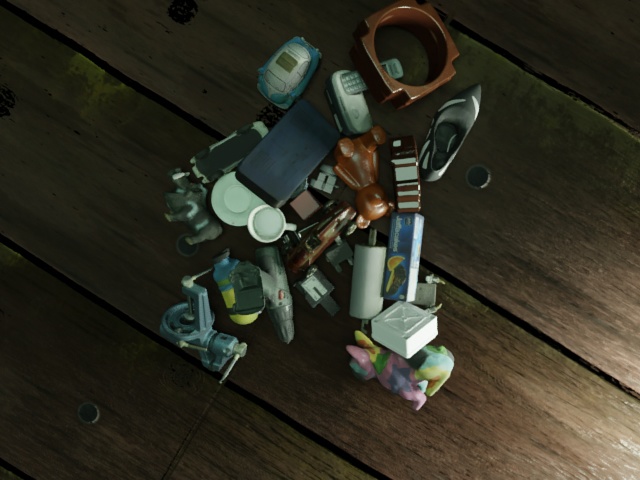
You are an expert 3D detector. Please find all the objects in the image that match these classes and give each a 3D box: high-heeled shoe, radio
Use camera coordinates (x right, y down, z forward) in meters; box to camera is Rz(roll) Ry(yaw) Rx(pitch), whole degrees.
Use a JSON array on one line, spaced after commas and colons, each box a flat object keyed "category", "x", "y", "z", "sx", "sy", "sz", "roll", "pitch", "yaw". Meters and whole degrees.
[{"category": "high-heeled shoe", "x": 0.287, "y": -0.240, "z": 1.169, "sx": 0.086, "sy": 0.145, "sz": 0.248, "roll": 29, "pitch": 98, "yaw": 0}, {"category": "radio", "x": -0.069, "y": -0.189, "z": 1.196, "sx": 0.131, "sy": 0.073, "sz": 0.229, "roll": 41, "pitch": 75, "yaw": -4}]

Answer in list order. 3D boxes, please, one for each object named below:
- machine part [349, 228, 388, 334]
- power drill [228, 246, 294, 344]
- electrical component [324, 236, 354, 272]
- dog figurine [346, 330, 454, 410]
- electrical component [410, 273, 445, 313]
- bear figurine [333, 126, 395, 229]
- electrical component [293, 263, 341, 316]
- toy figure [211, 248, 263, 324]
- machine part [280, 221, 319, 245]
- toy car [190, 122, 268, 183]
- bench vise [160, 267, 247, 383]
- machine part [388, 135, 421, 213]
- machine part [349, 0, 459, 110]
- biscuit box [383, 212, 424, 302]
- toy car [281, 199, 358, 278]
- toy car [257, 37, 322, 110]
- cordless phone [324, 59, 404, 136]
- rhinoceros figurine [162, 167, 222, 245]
[{"category": "machine part", "x": 0.111, "y": 0.094, "z": 1.242, "sx": 0.079, "sy": 0.079, "sz": 0.243, "roll": 4, "pitch": 96, "yaw": 3}, {"category": "power drill", "x": -0.117, "y": 0.124, "z": 1.195, "sx": 0.086, "sy": 0.207, "sz": 0.232, "roll": -12, "pitch": 82, "yaw": 21}, {"category": "electrical component", "x": 0.043, "y": 0.030, "z": 1.252, "sx": 0.063, "sy": 0.021, "sz": 0.093, "roll": -29, "pitch": 121, "yaw": 5}, {"category": "dog figurine", "x": 0.171, "y": 0.273, "z": 1.230, "sx": 0.219, "sy": 0.108, "sz": 0.191, "roll": 34, "pitch": 120, "yaw": 5}, {"category": "electrical component", "x": 0.245, "y": 0.122, "z": 1.250, "sx": 0.078, "sy": 0.045, "sz": 0.102, "roll": 9, "pitch": 95, "yaw": 2}, {"category": "bear figurine", "x": 0.105, "y": -0.134, "z": 1.200, "sx": 0.120, "sy": 0.132, "sz": 0.195, "roll": -20, "pitch": 87, "yaw": -16}, {"category": "electrical component", "x": 0.001, "y": 0.121, "z": 1.265, "sx": 0.119, "sy": 0.048, "sz": 0.075, "roll": 44, "pitch": 96, "yaw": -1}, {"category": "toy figure", "x": -0.199, "y": 0.111, "z": 1.263, "sx": 0.089, "sy": 0.082, "sz": 0.180, "roll": -25, "pitch": 101, "yaw": 25}, {"category": "machine part", "x": -0.019, "y": -0.011, "z": 1.262, "sx": 0.139, "sy": 0.039, "sz": 0.084, "roll": -26, "pitch": 87, "yaw": 7}, {"category": "toy car", "x": -0.207, "y": -0.204, "z": 1.250, "sx": 0.202, "sy": 0.056, "sz": 0.073, "roll": -29, "pitch": 99, "yaw": 6}, {"category": "bench vise", "x": -0.273, "y": 0.188, "z": 1.229, "sx": 0.224, "sy": 0.129, "sz": 0.240, "roll": 22, "pitch": 128, "yaw": 26}, {"category": "machine part", "x": 0.184, "y": -0.141, "z": 1.175, "sx": 0.056, "sy": 0.179, "sz": 0.179, "roll": -6, "pitch": 94, "yaw": 7}, {"category": "machine part", "x": 0.180, "y": -0.402, "z": 1.163, "sx": 0.201, "sy": 0.087, "sz": 0.201, "roll": -33, "pitch": 96, "yaw": -16}, {"category": "biscuit box", "x": 0.190, "y": 0.037, "z": 1.226, "sx": 0.063, "sy": 0.059, "sz": 0.202, "roll": 6, "pitch": 90, "yaw": 28}, {"category": "toy car", "x": -0.002, "y": -0.004, "z": 1.208, "sx": 0.202, "sy": 0.053, "sz": 0.089, "roll": -46, "pitch": 75, "yaw": 14}, {"category": "toy car", "x": -0.069, "y": -0.379, "z": 1.204, "sx": 0.109, "sy": 0.103, "sz": 0.161, "roll": 40, "pitch": 98, "yaw": -1}, {"category": "cordless phone", "x": 0.112, "y": -0.322, "z": 1.212, "sx": 0.184, "sy": 0.089, "sz": 0.146, "roll": -21, "pitch": 93, "yaw": -7}, {"category": "rhinoceros figurine", "x": -0.304, "y": -0.079, "z": 1.257, "sx": 0.112, "sy": 0.073, "sz": 0.190, "roll": -33, "pitch": 92, "yaw": 7}]
